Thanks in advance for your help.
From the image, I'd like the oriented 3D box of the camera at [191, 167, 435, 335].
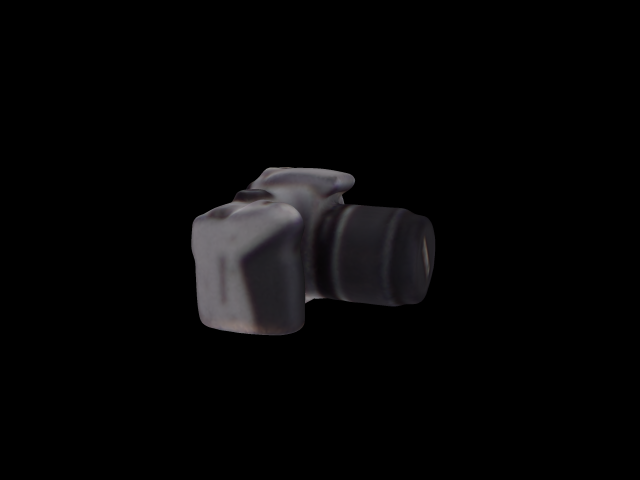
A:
[{"bbox_3d":[0.004,0.001,0.400,0.136,0.101,0.143,5,11,24],"label":"camera"}]
